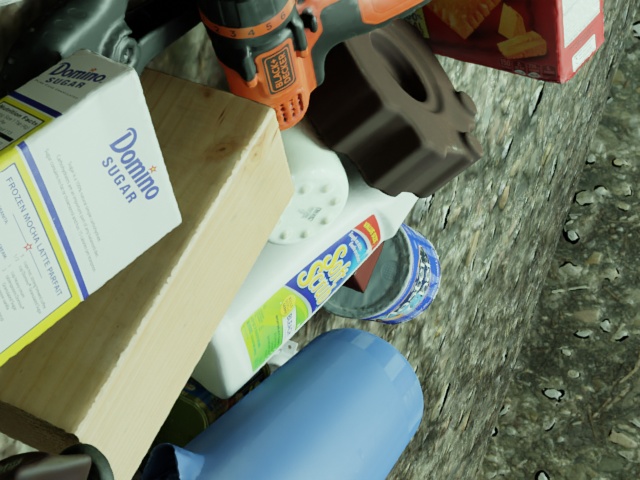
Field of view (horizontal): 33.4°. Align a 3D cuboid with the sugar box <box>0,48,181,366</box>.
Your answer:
[{"bbox_3d":[-0.144,0.001,0.461,0.176,0.048,0.093,-43,140,-32],"label":"sugar box"}]

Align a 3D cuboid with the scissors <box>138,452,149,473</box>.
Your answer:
[{"bbox_3d":[-0.146,0.126,0.699,0.096,0.016,0.202,-51,153,-41],"label":"scissors"}]

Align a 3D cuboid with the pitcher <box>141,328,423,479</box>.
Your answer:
[{"bbox_3d":[-0.020,0.172,0.751,0.242,0.145,0.149,-39,159,-50],"label":"pitcher"}]

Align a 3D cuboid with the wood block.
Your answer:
[{"bbox_3d":[-0.104,0.018,0.591,0.206,0.090,0.091,-62,159,-24],"label":"wood block"}]

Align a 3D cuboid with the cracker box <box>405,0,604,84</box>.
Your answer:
[{"bbox_3d":[0.109,-0.226,0.753,0.072,0.164,0.213,-47,141,-28],"label":"cracker box"}]

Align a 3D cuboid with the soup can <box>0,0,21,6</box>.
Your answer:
[{"bbox_3d":[-0.123,-0.130,0.419,0.102,0.069,0.068,-41,146,-54],"label":"soup can"}]

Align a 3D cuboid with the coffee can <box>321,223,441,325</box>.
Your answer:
[{"bbox_3d":[0.051,0.026,1.007,0.103,0.103,0.140,-70,161,0],"label":"coffee can"}]

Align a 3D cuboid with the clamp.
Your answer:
[{"bbox_3d":[-0.108,-0.098,0.545,0.164,0.036,0.210,54,57,-70],"label":"clamp"}]

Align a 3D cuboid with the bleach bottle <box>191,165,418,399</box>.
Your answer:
[{"bbox_3d":[-0.005,0.001,0.785,0.250,0.068,0.102,-42,150,-25],"label":"bleach bottle"}]

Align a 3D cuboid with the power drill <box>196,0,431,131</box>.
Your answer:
[{"bbox_3d":[0.018,-0.158,0.590,0.187,0.057,0.184,-30,154,-9],"label":"power drill"}]

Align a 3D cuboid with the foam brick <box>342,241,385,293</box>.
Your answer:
[{"bbox_3d":[0.008,0.004,0.906,0.053,0.078,0.051,-67,160,-14],"label":"foam brick"}]

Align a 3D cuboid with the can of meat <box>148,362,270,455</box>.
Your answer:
[{"bbox_3d":[-0.087,0.138,0.814,0.083,0.057,0.102,-35,141,-55],"label":"can of meat"}]
